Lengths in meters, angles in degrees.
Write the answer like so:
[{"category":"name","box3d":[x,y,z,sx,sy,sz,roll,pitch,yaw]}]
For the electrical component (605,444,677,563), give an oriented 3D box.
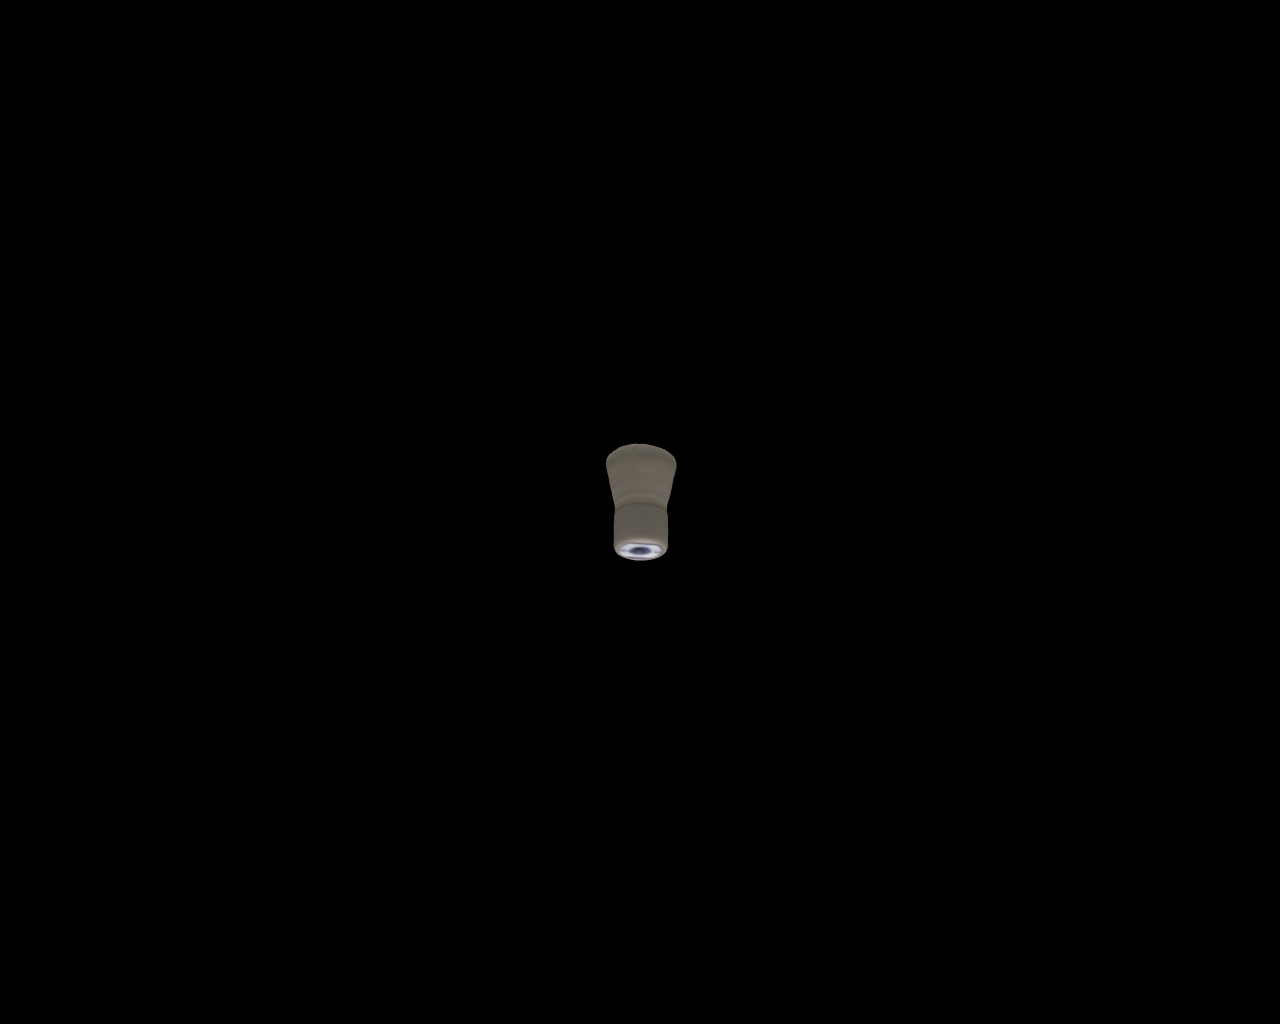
[{"category":"electrical component","box3d":[0.001,-0.003,0.650,0.044,0.065,0.044,0,-27,0]}]
